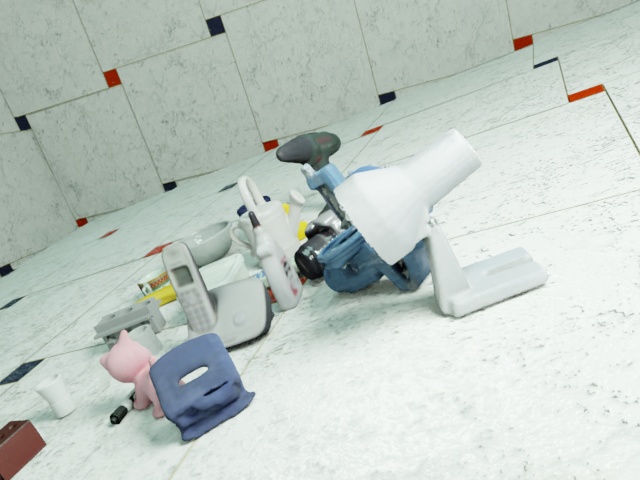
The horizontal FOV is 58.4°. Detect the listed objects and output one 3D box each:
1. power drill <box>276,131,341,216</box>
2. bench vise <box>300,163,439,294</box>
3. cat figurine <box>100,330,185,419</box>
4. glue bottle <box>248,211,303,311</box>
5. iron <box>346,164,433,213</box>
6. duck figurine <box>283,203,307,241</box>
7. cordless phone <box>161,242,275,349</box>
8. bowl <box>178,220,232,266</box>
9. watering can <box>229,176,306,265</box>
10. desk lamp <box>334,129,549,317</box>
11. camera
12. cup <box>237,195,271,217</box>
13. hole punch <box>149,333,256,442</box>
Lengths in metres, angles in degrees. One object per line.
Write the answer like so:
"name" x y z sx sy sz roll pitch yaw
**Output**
"power drill" -0.001 -0.159 1.358 0.075 0.209 0.230 -13 21 33
"bench vise" 0.070 -0.031 0.855 0.207 0.220 0.121 -18 18 20
"cat figurine" -0.261 0.187 0.832 0.127 0.118 0.067 -6 25 46
"glue bottle" -0.081 0.029 0.962 0.037 0.173 0.078 -21 18 12
"iron" 0.101 -0.084 1.109 0.119 0.141 0.257 -30 18 -16
"duck figurine" -0.072 -0.042 1.315 0.078 0.086 0.104 -31 18 -21
"cordless phone" -0.165 0.080 0.906 0.147 0.185 0.094 -19 18 16
"bowl" -0.283 0.019 1.442 0.167 0.075 0.167 -22 17 8
"watering can" -0.113 -0.050 1.208 0.173 0.194 0.100 -27 17 -8
"desk lamp" 0.146 -0.017 0.721 0.203 0.214 0.118 -22 17 7
"camera" 0.010 0.004 1.040 0.137 0.101 0.142 -33 19 -27
"cup" -0.147 -0.057 1.447 0.091 0.095 0.118 -19 18 19
"hole punch" -0.154 0.185 0.739 0.109 0.091 0.101 -29 18 -14
